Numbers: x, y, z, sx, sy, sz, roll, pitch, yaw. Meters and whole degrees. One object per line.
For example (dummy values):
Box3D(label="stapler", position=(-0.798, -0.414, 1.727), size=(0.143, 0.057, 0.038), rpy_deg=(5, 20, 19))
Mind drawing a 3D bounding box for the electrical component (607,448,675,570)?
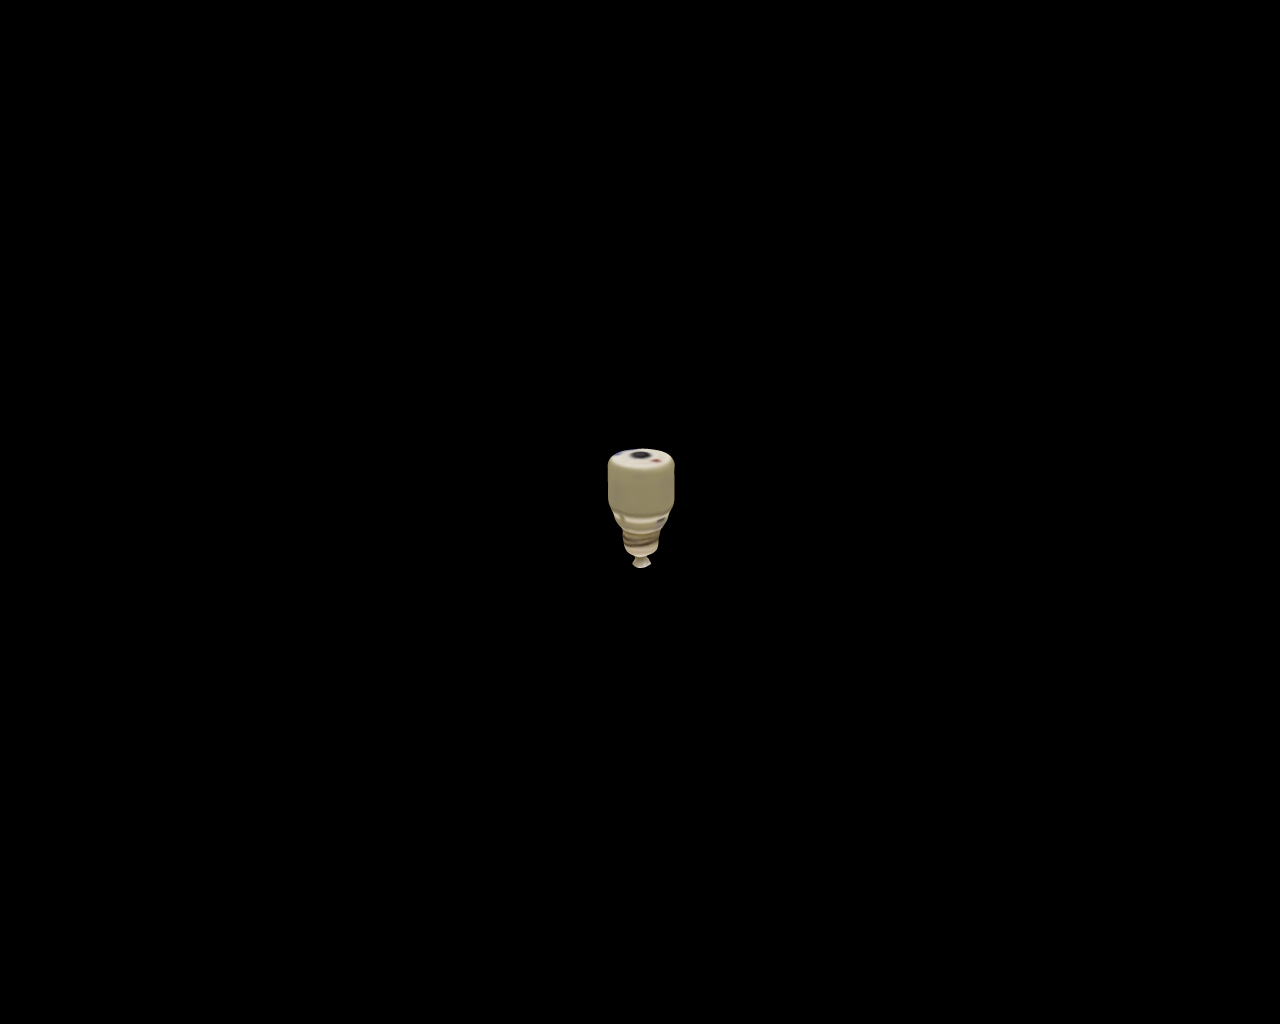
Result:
Box3D(label="electrical component", position=(0.001, -0.003, 0.650), size=(0.040, 0.078, 0.040), rpy_deg=(0, 22, 0))
